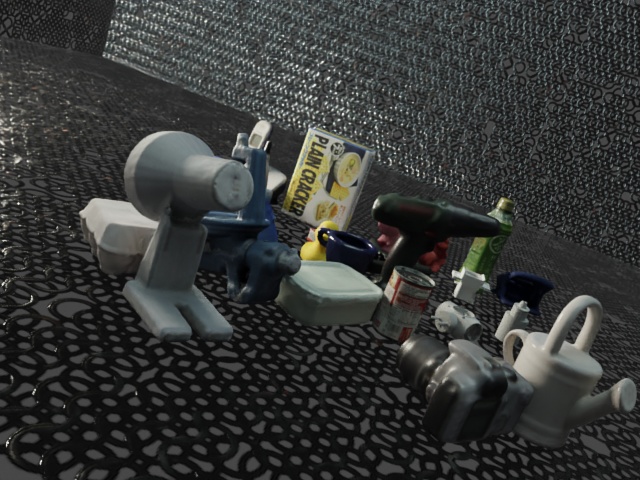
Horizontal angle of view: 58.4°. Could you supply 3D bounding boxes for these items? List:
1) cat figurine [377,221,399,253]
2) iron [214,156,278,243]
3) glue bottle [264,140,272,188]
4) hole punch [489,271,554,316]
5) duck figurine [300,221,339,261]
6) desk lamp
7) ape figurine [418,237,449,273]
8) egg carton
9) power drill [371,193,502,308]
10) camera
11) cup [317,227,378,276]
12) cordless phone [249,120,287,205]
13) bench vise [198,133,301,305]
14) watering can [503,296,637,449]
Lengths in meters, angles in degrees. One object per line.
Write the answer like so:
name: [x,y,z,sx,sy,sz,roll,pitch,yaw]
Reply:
cat figurine: [0.183,-0.027,1.375,0.128,0.118,0.067,7,20,-40]
iron: [-0.172,-0.080,1.054,0.258,0.141,0.119,22,15,6]
glue bottle: [-0.133,-0.128,1.212,0.037,0.173,0.078,24,16,13]
hole punch: [0.461,0.108,1.314,0.109,0.091,0.101,19,15,-6]
duck figurine: [0.010,0.004,1.105,0.077,0.086,0.105,22,15,5]
desk lamp: [-0.162,-0.015,0.705,0.118,0.213,0.202,5,21,-43]
ape figurine: [0.279,0.024,1.369,0.078,0.092,0.076,10,18,-33]
egg carton: [-0.272,-0.005,0.806,0.108,0.069,0.149,7,20,-39]
power drill: [0.190,0.016,1.060,0.229,0.208,0.076,24,16,14]
camera: [0.173,0.169,0.716,0.144,0.101,0.136,9,19,-37]
cup: [0.033,0.037,1.005,0.117,0.095,0.092,27,17,24]
cordless phone: [-0.138,-0.188,1.389,0.147,0.185,0.094,29,18,30]
bench vise: [-0.096,-0.031,0.833,0.207,0.220,0.122,24,16,15]
watering can: [0.316,0.164,0.738,0.172,0.194,0.101,29,17,28]
